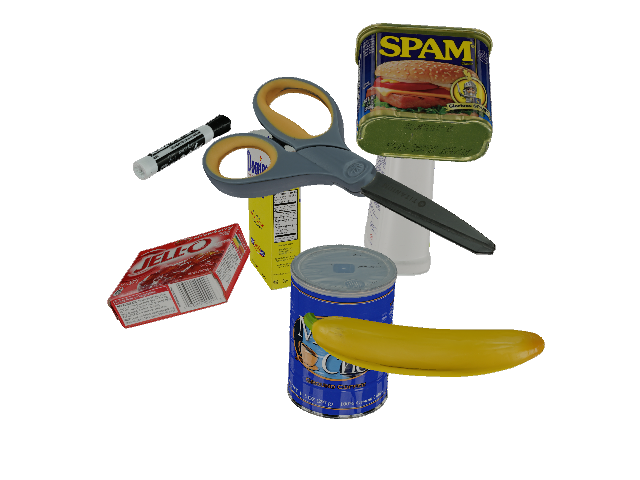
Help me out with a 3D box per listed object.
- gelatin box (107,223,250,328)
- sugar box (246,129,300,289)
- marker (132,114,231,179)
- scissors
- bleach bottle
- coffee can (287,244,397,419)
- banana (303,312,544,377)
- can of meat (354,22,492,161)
[{"bbox_3d":[-0.103,0.025,0.785,0.089,0.030,0.073,-15,24,20],"label":"gelatin box"},{"bbox_3d":[-0.057,-0.039,1.296,0.048,0.176,0.093,-11,26,-18],"label":"sugar box"},{"bbox_3d":[-0.130,-0.092,1.025,0.020,0.020,0.120,0,27,45],"label":"marker"},{"bbox_3d":[0.001,-0.028,0.582,0.096,0.016,0.202,-33,46,-5],"label":"scissors"},{"bbox_3d":[0.092,-0.095,1.138,0.068,0.251,0.102,0,26,-9],"label":"bleach bottle"},{"bbox_3d":[0.020,0.088,1.048,0.103,0.140,0.103,2,25,-1],"label":"coffee can"},{"bbox_3d":[0.077,0.080,0.844,0.198,0.037,0.069,7,29,10],"label":"banana"},{"bbox_3d":[0.076,-0.108,0.785,0.102,0.084,0.057,3,-29,-1],"label":"can of meat"}]
